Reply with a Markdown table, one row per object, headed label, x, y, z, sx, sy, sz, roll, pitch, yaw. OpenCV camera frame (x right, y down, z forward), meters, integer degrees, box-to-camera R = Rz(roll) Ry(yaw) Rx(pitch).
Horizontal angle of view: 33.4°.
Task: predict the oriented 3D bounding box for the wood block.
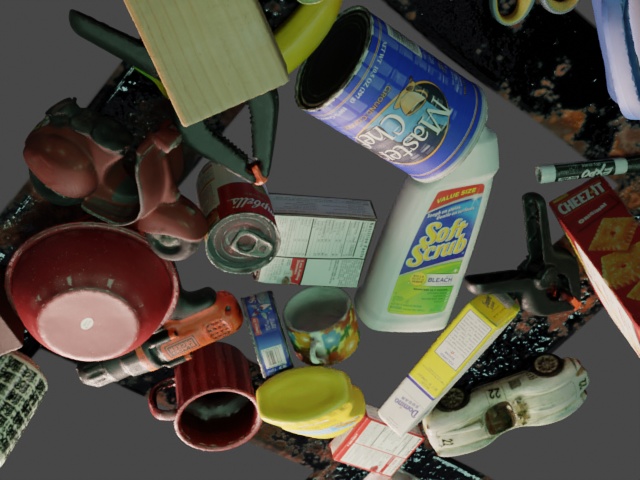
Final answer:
| label | x | y | z | sx | sy | sz | roll | pitch | yaw |
| --- | --- | --- | --- | --- | --- | --- | --- | --- | --- |
| wood block | -0.105 | -0.203 | 0.814 | 0.090 | 0.091 | 0.206 | -23 | 107 | 5 |

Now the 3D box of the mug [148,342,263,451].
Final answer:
| label | x | y | z | sx | sy | sz | roll | pitch | yaw |
| --- | --- | --- | --- | --- | --- | --- | --- | --- | --- |
| mug | -0.123 | 0.164 | 1.132 | 0.117 | 0.081 | 0.093 | -7 | 128 | -7 |

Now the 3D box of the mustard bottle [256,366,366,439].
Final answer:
| label | x | y | z | sx | sy | sz | roll | pitch | yaw |
| --- | --- | --- | --- | --- | --- | --- | --- | --- | --- |
| mustard bottle | -0.001 | 0.179 | 1.148 | 0.096 | 0.058 | 0.191 | -14 | 162 | 7 |

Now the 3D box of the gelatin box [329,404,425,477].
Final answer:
| label | x | y | z | sx | sy | sz | roll | pitch | yaw |
| --- | --- | --- | --- | --- | --- | --- | --- | --- | --- |
| gelatin box | 0.068 | 0.238 | 1.264 | 0.089 | 0.030 | 0.073 | 23 | 117 | -27 |

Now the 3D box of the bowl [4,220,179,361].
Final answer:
| label | x | y | z | sx | sy | sz | roll | pitch | yaw |
| --- | --- | --- | --- | --- | --- | --- | --- | --- | --- |
| bowl | -0.211 | 0.060 | 0.982 | 0.162 | 0.055 | 0.162 | -3 | 129 | -4 |

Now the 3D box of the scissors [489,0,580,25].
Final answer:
| label | x | y | z | sx | sy | sz | roll | pitch | yaw |
| --- | --- | --- | --- | --- | --- | --- | --- | --- | --- |
| scissors | 0.208 | -0.276 | 0.921 | 0.096 | 0.016 | 0.202 | 7 | 124 | -19 |

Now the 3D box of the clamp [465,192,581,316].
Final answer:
| label | x | y | z | sx | sy | sz | roll | pitch | yaw |
| --- | --- | --- | --- | --- | --- | --- | --- | --- | --- |
| clamp | 0.232 | 0.023 | 1.125 | 0.171 | 0.039 | 0.120 | 24 | 104 | -44 |

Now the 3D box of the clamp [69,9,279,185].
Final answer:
| label | x | y | z | sx | sy | sz | roll | pitch | yaw |
| --- | --- | --- | --- | --- | --- | --- | --- | --- | --- |
| clamp | -0.105 | -0.139 | 0.903 | 0.164 | 0.036 | 0.210 | -19 | 105 | 7 |

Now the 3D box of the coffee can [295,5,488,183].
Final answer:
| label | x | y | z | sx | sy | sz | roll | pitch | yaw |
| --- | --- | --- | --- | --- | --- | --- | --- | --- | --- |
| coffee can | 0.063 | -0.127 | 0.944 | 0.140 | 0.103 | 0.103 | 28 | 116 | -29 |

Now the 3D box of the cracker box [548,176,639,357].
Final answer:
| label | x | y | z | sx | sy | sz | roll | pitch | yaw |
| --- | --- | --- | --- | --- | --- | --- | --- | --- | --- |
| cracker box | 0.326 | 0.056 | 1.070 | 0.072 | 0.214 | 0.164 | -31 | 127 | 8 |

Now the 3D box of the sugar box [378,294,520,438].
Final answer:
| label | x | y | z | sx | sy | sz | roll | pitch | yaw |
| --- | --- | --- | --- | --- | --- | --- | --- | --- | --- |
| sugar box | 0.139 | 0.131 | 1.163 | 0.048 | 0.093 | 0.176 | 45 | 116 | 13 |

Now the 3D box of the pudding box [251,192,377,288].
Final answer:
| label | x | y | z | sx | sy | sz | roll | pitch | yaw |
| --- | --- | --- | --- | --- | --- | --- | --- | --- | --- |
| pudding box | -0.007 | 0.001 | 1.066 | 0.113 | 0.039 | 0.090 | 3 | 125 | -17 |

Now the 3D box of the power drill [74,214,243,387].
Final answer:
| label | x | y | z | sx | sy | sz | roll | pitch | yaw |
| --- | --- | --- | --- | --- | --- | --- | --- | --- | --- |
| power drill | -0.192 | 0.057 | 1.055 | 0.184 | 0.057 | 0.187 | -24 | 129 | 6 |

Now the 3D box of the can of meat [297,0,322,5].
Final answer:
| label | x | y | z | sx | sy | sz | roll | pitch | yaw |
| --- | --- | --- | --- | --- | --- | --- | --- | --- | --- |
| can of meat | -0.022 | -0.248 | 0.847 | 0.057 | 0.084 | 0.102 | -29 | 127 | 9 |

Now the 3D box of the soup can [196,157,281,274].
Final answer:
| label | x | y | z | sx | sy | sz | roll | pitch | yaw |
| --- | --- | --- | --- | --- | --- | --- | --- | --- | --- |
| soup can | -0.077 | -0.025 | 0.988 | 0.068 | 0.102 | 0.068 | -6 | 127 | -8 |

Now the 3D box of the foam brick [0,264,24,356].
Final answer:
| label | x | y | z | sx | sy | sz | roll | pitch | yaw |
| --- | --- | --- | --- | --- | --- | --- | --- | --- | --- |
| foam brick | -0.317 | 0.071 | 1.022 | 0.053 | 0.078 | 0.051 | -21 | 126 | 3 |

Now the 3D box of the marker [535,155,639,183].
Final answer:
| label | x | y | z | sx | sy | sz | roll | pitch | yaw |
| --- | --- | --- | --- | --- | --- | --- | --- | --- | --- |
| marker | 0.280 | -0.073 | 1.087 | 0.121 | 0.020 | 0.020 | -6 | 127 | -8 |

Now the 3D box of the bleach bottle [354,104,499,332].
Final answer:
| label | x | y | z | sx | sy | sz | roll | pitch | yaw |
| --- | --- | --- | --- | --- | --- | --- | --- | --- | --- |
| bleach bottle | 0.110 | -0.025 | 1.058 | 0.102 | 0.068 | 0.251 | 2 | 124 | -18 |

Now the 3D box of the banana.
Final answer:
| label | x | y | z | sx | sy | sz | roll | pitch | yaw |
| --- | --- | --- | --- | --- | --- | --- | --- | --- | --- |
| banana | -0.060 | -0.161 | 0.932 | 0.198 | 0.037 | 0.069 | -23 | 128 | 4 |

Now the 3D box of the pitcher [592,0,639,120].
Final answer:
| label | x | y | z | sx | sy | sz | roll | pitch | yaw |
| --- | --- | --- | --- | --- | --- | --- | --- | --- | --- |
| pitcher | 0.280 | -0.230 | 0.895 | 0.145 | 0.149 | 0.242 | -23 | 124 | 6 |

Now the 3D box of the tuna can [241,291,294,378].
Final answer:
| label | x | y | z | sx | sy | sz | roll | pitch | yaw |
| --- | --- | --- | --- | --- | --- | --- | --- | --- | --- |
| tuna can | -0.054 | 0.096 | 1.095 | 0.033 | 0.086 | 0.086 | -16 | 128 | -3 |
